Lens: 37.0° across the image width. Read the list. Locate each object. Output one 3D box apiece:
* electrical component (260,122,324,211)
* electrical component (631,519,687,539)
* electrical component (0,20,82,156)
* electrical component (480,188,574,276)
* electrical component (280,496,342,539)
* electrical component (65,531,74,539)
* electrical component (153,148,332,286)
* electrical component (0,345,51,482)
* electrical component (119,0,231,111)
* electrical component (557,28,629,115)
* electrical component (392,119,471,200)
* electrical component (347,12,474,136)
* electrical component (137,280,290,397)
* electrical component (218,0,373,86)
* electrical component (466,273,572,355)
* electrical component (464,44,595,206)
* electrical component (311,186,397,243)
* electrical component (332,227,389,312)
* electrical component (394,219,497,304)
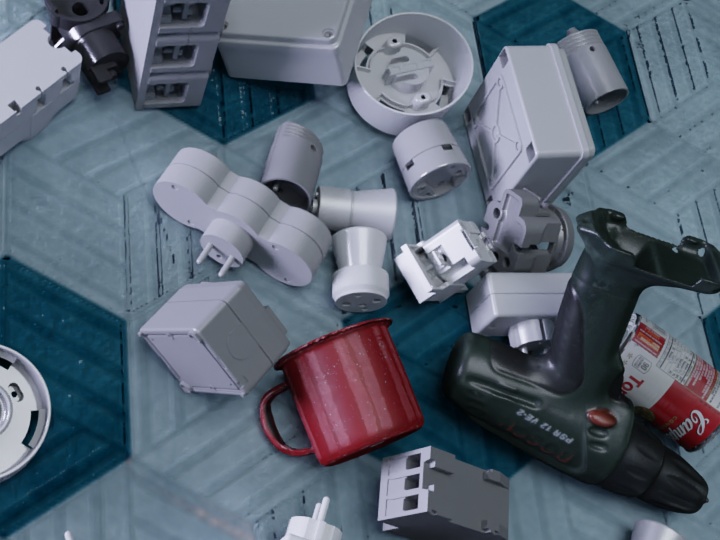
[{"bbox_3d":[-0.053,-0.084,0.861,0.043,0.043,0.081,20,47,-9],"label":"electrical component"},{"bbox_3d":[0.215,0.226,0.808,0.044,0.044,0.065,35,64,-1],"label":"electrical component"},{"bbox_3d":[-0.259,-0.134,0.809,0.050,0.055,0.089,40,60,3],"label":"electrical component"},{"bbox_3d":[0.139,-0.027,0.887,0.057,0.078,0.058,-1,27,-32],"label":"electrical component"},{"bbox_3d":[-0.035,0.191,0.724,0.047,0.065,0.076,21,61,-8],"label":"electrical component"},{"bbox_3d":[-0.183,0.206,0.679,0.077,0.043,0.079,-14,70,-24],"label":"electrical component"},{"bbox_3d":[-0.096,-0.028,0.815,0.138,0.052,0.073,31,60,-3],"label":"electrical component"},{"bbox_3d":[-0.255,0.094,0.710,0.099,0.064,0.099,6,76,-24],"label":"electrical component"},{"bbox_3d":[-0.142,-0.201,0.826,0.062,0.150,0.089,-7,68,-21],"label":"electrical component"},{"bbox_3d":[0.214,-0.191,1.005,0.043,0.043,0.081,-14,71,-24],"label":"electrical component"},{"bbox_3d":[0.058,-0.093,0.899,0.055,0.055,0.047,-13,66,-24],"label":"electrical component"},{"bbox_3d":[0.040,-0.166,0.922,0.099,0.064,0.099,8,63,-16],"label":"electrical component"},{"bbox_3d":[-0.104,0.046,0.759,0.061,0.096,0.061,-49,116,-30],"label":"electrical component"},{"bbox_3d":[-0.053,-0.213,0.896,0.109,0.056,0.108,7,60,14],"label":"electrical component"},{"bbox_3d":[0.137,0.045,0.863,0.083,0.047,0.075,0,66,-19],"label":"electrical component"},{"bbox_3d":[0.139,-0.116,0.907,0.056,0.108,0.108,-4,67,-18],"label":"electrical component"},{"bbox_3d":[-0.007,-0.047,0.863,0.065,0.044,0.044,6,64,-11],"label":"electrical component"},{"bbox_3d":[0.000,0.000,0.840,0.045,0.045,0.055,6,64,-16],"label":"electrical component"},{"bbox_3d":[0.070,-0.008,0.849,0.042,0.064,0.081,59,21,14],"label":"electrical component"}]
